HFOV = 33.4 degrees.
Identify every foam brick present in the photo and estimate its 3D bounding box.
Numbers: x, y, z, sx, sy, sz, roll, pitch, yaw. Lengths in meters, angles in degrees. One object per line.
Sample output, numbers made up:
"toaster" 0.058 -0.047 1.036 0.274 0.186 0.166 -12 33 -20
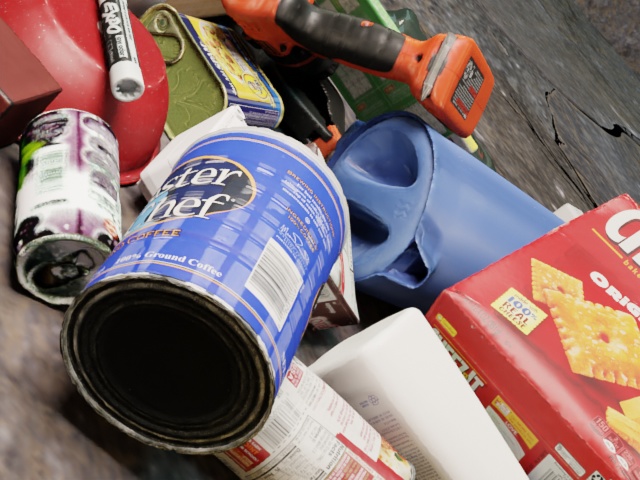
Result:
"foam brick" -0.192 -0.090 0.578 0.078 0.053 0.051 50 26 -2

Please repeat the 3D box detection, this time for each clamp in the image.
"clamp" -0.024 -0.156 0.946 0.164 0.036 0.210 7 47 -52

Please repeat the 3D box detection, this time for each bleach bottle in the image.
"bleach bottle" 0.088 0.166 0.636 0.068 0.103 0.251 -34 90 -36

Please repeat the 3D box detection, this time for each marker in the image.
"marker" -0.123 -0.129 0.647 0.020 0.020 0.121 26 34 -39

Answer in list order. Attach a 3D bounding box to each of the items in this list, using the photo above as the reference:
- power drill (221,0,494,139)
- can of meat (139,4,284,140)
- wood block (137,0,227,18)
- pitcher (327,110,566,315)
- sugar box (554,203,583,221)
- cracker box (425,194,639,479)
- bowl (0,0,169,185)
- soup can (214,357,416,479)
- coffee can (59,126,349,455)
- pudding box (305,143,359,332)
"power drill" 0.032 -0.137 0.800 0.188 0.057 0.184 23 1 21
"can of meat" -0.083 -0.116 0.779 0.102 0.058 0.083 57 25 16
"wood block" -0.078 -0.246 0.869 0.205 0.090 0.091 -21 69 -48
"pitcher" 0.114 0.002 0.828 0.242 0.145 0.149 26 71 -35
"sugar box" 0.249 0.062 1.014 0.048 0.093 0.176 21 38 -52
"cracker box" 0.186 0.072 0.691 0.213 0.072 0.164 -24 64 -39
"bowl" -0.150 -0.114 0.674 0.162 0.055 0.162 37 28 -24
"soup can" -0.008 0.113 0.571 0.102 0.069 0.068 44 26 -10
"coffee can" -0.051 0.020 0.528 0.102 0.103 0.140 43 35 -13
"pudding box" -0.004 0.001 0.686 0.113 0.039 0.090 62 21 -68
